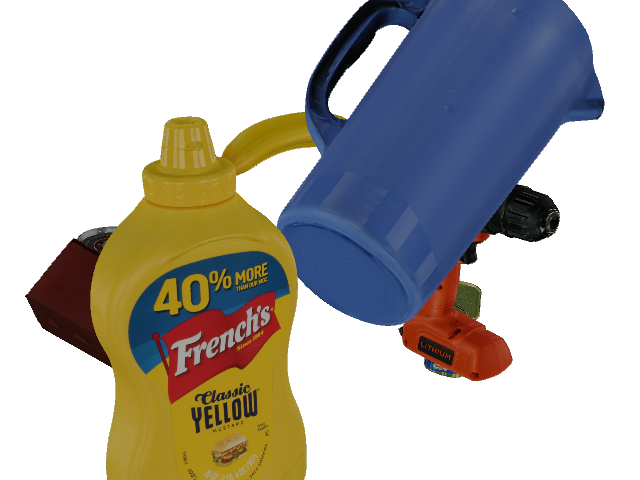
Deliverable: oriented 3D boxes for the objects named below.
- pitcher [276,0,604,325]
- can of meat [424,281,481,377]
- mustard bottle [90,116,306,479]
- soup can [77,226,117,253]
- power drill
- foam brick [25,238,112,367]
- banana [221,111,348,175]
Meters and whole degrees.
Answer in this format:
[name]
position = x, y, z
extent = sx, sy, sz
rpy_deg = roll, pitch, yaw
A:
[pitcher]
position = 0.068, -0.068, 0.729
extent = 0.149, 0.145, 0.242
rpy_deg = -1, 44, 50
[can of meat]
position = 0.160, 0.107, 1.301
extent = 0.057, 0.084, 0.102
rpy_deg = 10, 23, 6
[mustard bottle]
position = -0.056, 0.038, 0.492
extent = 0.096, 0.192, 0.058
rpy_deg = -12, 22, -27
[soup can]
position = -0.188, 0.047, 0.971
extent = 0.068, 0.102, 0.068
rpy_deg = 5, 21, -2
[power drill]
position = 0.129, 0.024, 0.930
extent = 0.057, 0.188, 0.185
rpy_deg = -18, 27, -34
[foam brick]
position = -0.143, 0.046, 0.704
extent = 0.078, 0.051, 0.053
rpy_deg = 26, -27, 15
[banana]
position = -0.027, -0.103, 1.108
extent = 0.197, 0.037, 0.070
rpy_deg = -9, 47, -31
